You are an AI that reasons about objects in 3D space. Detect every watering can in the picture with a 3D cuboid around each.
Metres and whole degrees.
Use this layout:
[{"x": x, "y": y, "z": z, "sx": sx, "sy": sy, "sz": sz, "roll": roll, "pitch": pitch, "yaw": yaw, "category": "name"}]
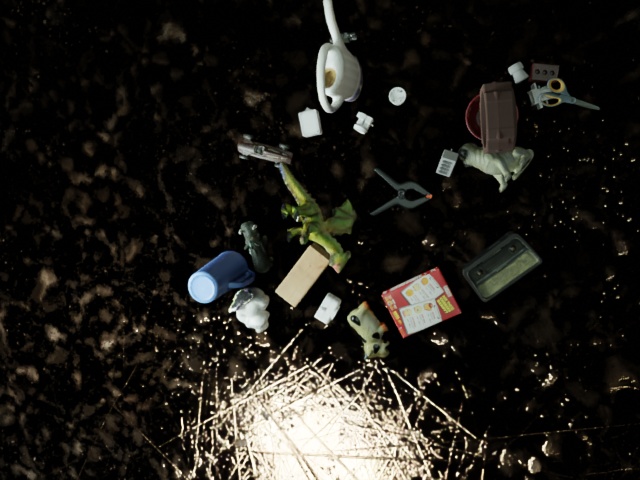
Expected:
[{"x": 0.059, "y": -0.580, "z": 1.656, "sx": 0.104, "sy": 0.346, "sz": 0.225, "roll": 6, "pitch": 6, "yaw": 28, "category": "watering can"}]

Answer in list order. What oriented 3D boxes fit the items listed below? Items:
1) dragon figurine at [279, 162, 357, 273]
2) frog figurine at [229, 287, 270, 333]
[{"x": 0.005, "y": -0.088, "z": 1.746, "sx": 0.243, "sy": 0.416, "sz": 0.120, "roll": -3, "pitch": -20, "yaw": -23, "category": "dragon figurine"}, {"x": -0.233, "y": 0.248, "z": 1.848, "sx": 0.157, "sy": 0.137, "sz": 0.125, "roll": 46, "pitch": 5, "yaw": -33, "category": "frog figurine"}]
